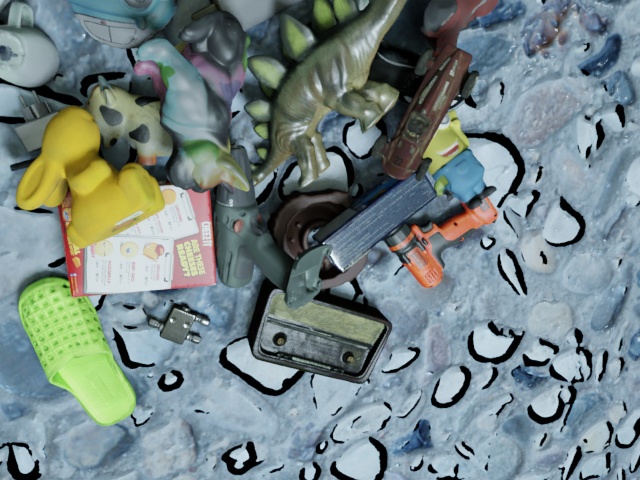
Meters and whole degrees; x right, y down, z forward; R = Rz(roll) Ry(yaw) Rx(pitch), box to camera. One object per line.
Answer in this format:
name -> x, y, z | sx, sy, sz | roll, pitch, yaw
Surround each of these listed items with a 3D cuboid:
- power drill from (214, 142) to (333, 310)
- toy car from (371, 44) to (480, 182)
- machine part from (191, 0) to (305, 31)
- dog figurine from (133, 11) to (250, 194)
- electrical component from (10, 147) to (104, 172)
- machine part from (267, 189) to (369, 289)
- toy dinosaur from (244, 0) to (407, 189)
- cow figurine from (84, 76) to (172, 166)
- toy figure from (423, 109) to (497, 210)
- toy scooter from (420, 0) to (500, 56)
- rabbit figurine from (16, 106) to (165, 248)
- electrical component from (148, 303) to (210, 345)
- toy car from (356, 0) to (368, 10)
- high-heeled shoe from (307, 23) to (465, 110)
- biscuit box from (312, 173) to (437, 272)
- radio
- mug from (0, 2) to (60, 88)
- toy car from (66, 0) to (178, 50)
power drill -> -0.084, -0.006, 0.800 | 0.086, 0.208, 0.231 | -27, 139, -49
toy car -> 0.149, -0.177, 0.771 | 0.089, 0.053, 0.202 | 32, 117, 10
machine part -> -0.073, -0.364, 0.775 | 0.243, 0.079, 0.079 | -30, 109, -6
dog figurine -> -0.143, -0.169, 0.723 | 0.191, 0.109, 0.219 | -35, 107, -23
electrical component -> -0.374, -0.103, 0.773 | 0.119, 0.075, 0.047 | -20, 108, -12
machine part -> -0.002, -0.003, 0.896 | 0.179, 0.056, 0.179 | -4, 104, -15
toy dinosaur -> 0.012, -0.236, 0.767 | 0.198, 0.105, 0.471 | 43, 115, -8
cow figurine -> -0.249, -0.174, 0.779 | 0.195, 0.086, 0.127 | -8, 104, -15
toy figure -> 0.203, -0.130, 0.871 | 0.082, 0.089, 0.180 | -35, 88, -32
toy scooter -> 0.215, -0.350, 0.836 | 0.075, 0.135, 0.184 | 41, 71, 17
rabbit figurine -> -0.309, -0.087, 0.712 | 0.162, 0.122, 0.173 | -26, 96, 3
electrical component -> -0.236, 0.138, 0.895 | 0.094, 0.021, 0.063 | 24, 98, -17
toy car -> 0.064, -0.397, 0.765 | 0.056, 0.074, 0.201 | -56, 154, -35
high-heeled shoe -> 0.100, -0.263, 0.806 | 0.248, 0.145, 0.086 | 21, 97, -19
biscuit box -> 0.088, -0.038, 0.852 | 0.203, 0.059, 0.062 | -37, 109, -6
radio -> -0.005, 0.159, 0.927 | 0.229, 0.073, 0.131 | 19, 99, -16
mug -> -0.397, -0.256, 0.711 | 0.081, 0.107, 0.109 | 12, 103, -18
toy car -> -0.273, -0.314, 0.730 | 0.162, 0.109, 0.102 | 5, 120, -6
